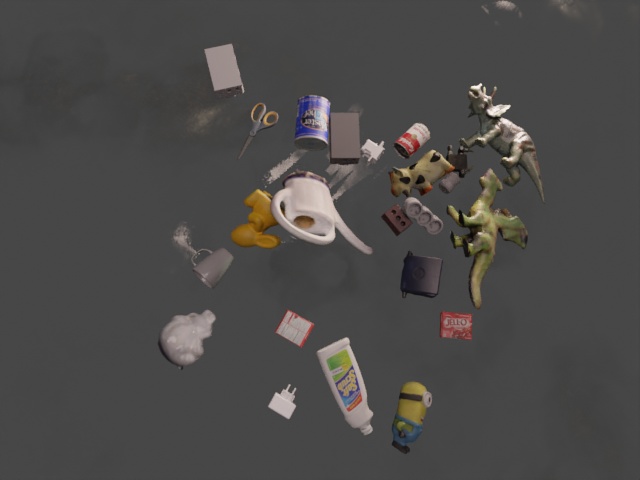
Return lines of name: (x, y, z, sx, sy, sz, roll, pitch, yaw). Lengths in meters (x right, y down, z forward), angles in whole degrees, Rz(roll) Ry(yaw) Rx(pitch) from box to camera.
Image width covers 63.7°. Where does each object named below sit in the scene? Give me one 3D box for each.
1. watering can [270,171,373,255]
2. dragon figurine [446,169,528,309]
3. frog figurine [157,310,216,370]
watering can: (0.005, -0.076, 1.503, 0.345, 0.102, 0.230, 18, 49, -31)
dragon figurine: (0.515, -0.011, 1.531, 0.243, 0.121, 0.415, -5, 77, -12)
frog figurine: (-0.353, 0.261, 1.403, 0.159, 0.121, 0.140, -36, 61, 1)
